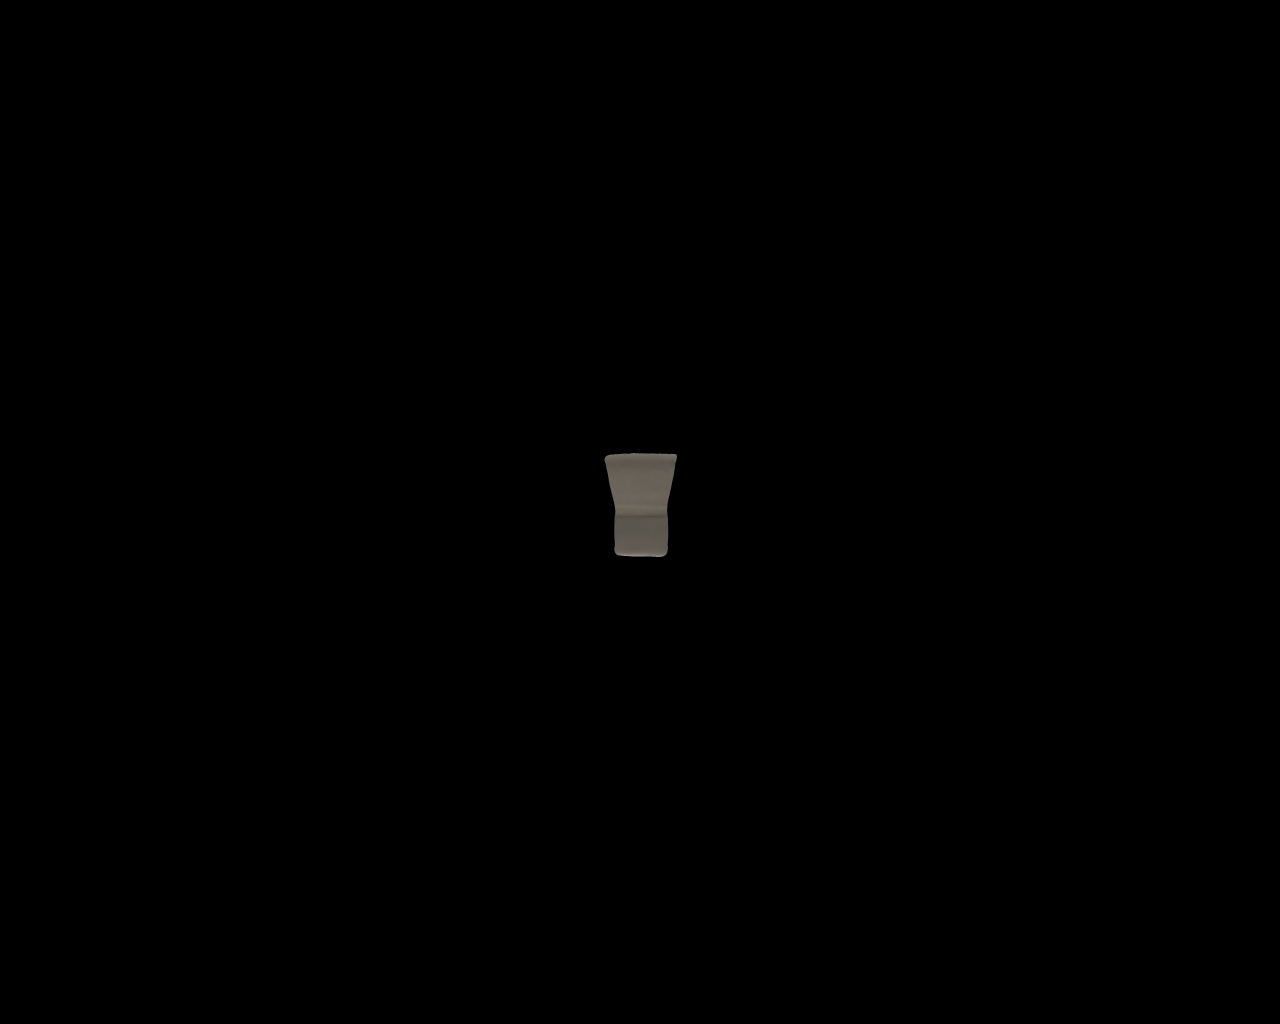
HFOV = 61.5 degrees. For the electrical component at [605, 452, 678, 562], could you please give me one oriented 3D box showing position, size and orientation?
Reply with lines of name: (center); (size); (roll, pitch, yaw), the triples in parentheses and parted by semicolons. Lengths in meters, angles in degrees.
electrical component: (0.001, -0.003, 0.650); (0.044, 0.065, 0.044); (0, 0, 0)
